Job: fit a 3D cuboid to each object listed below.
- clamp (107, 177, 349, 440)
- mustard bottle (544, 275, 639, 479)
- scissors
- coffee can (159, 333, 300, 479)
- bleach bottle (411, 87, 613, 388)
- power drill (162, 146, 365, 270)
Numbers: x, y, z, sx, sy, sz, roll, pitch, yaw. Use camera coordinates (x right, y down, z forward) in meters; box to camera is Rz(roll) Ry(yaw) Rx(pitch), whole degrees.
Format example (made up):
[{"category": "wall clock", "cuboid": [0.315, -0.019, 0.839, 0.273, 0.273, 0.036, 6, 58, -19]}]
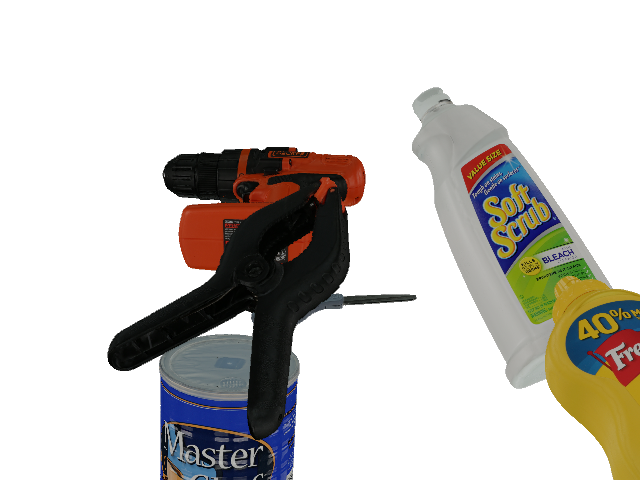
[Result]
[{"category": "clamp", "cuboid": [-0.030, 0.036, 0.621, 0.120, 0.171, 0.039, 32, -22, 29]}, {"category": "mustard bottle", "cuboid": [0.185, 0.081, 0.618, 0.096, 0.058, 0.192, -12, 35, -10]}, {"category": "scissors", "cuboid": [0.007, 0.075, 1.186, 0.202, 0.016, 0.096, 3, 22, 2]}, {"category": "coffee can", "cuboid": [-0.070, 0.154, 0.800, 0.103, 0.140, 0.103, 3, 18, -1]}, {"category": "bleach bottle", "cuboid": [0.135, -0.015, 0.840, 0.102, 0.251, 0.068, -20, -26, -17]}, {"category": "power drill", "cuboid": [-0.061, -0.034, 0.898, 0.184, 0.057, 0.187, 0, 22, 8]}]
